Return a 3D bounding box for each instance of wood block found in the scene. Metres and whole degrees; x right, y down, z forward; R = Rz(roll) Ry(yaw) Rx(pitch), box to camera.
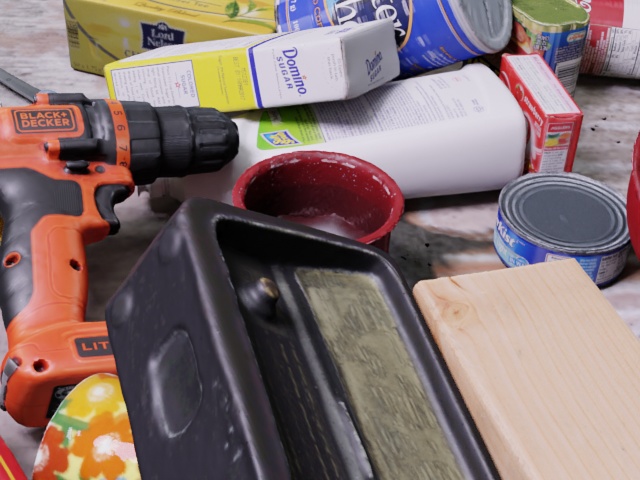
[{"bbox_3d":[0.114,0.109,0.469,0.090,0.090,0.206,-8,38,-16],"label":"wood block"}]

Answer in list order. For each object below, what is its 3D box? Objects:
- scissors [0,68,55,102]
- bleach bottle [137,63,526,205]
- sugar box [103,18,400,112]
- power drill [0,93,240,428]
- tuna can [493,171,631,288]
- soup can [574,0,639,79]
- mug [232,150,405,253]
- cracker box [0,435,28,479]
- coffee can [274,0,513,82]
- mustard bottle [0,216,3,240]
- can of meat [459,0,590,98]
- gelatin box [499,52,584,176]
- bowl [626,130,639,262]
[{"bbox_3d":[-0.177,-0.101,0.783,0.096,0.016,0.202,-18,42,-28],"label":"scissors"},{"bbox_3d":[0.002,-0.062,0.710,0.250,0.068,0.102,-8,32,-9],"label":"bleach bottle"},{"bbox_3d":[-0.045,-0.113,0.715,0.176,0.048,0.093,1,18,26],"label":"sugar box"},{"bbox_3d":[-0.113,0.001,0.574,0.184,0.057,0.188,-6,55,-23],"label":"power drill"},{"bbox_3d":[0.153,-0.006,0.669,0.086,0.034,0.086,2,37,-2],"label":"tuna can"},{"bbox_3d":[0.234,-0.163,0.854,0.102,0.068,0.068,8,38,5],"label":"soup can"},{"bbox_3d":[-0.004,0.001,0.608,0.093,0.081,0.117,-1,38,-6],"label":"mug"},{"bbox_3d":[-0.211,0.148,0.407,0.213,0.072,0.164,-21,44,-29],"label":"cracker box"},{"bbox_3d":[0.053,-0.166,0.768,0.141,0.103,0.102,-13,27,33],"label":"coffee can"},{"bbox_3d":[-0.230,-0.022,0.638,0.192,0.058,0.096,19,52,18],"label":"mustard bottle"},{"bbox_3d":[0.155,-0.148,0.814,0.057,0.084,0.102,-17,42,-25],"label":"can of meat"},{"bbox_3d":[0.144,-0.076,0.728,0.030,0.073,0.089,-5,38,-11],"label":"gelatin box"},{"bbox_3d":[0.238,-0.001,0.627,0.162,0.055,0.162,12,53,-17],"label":"bowl"}]
